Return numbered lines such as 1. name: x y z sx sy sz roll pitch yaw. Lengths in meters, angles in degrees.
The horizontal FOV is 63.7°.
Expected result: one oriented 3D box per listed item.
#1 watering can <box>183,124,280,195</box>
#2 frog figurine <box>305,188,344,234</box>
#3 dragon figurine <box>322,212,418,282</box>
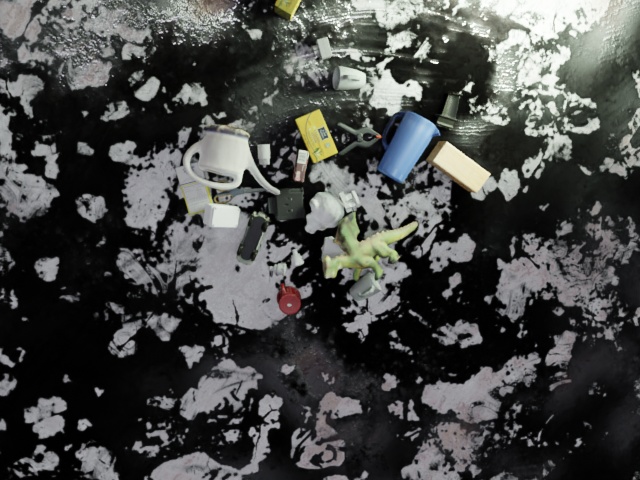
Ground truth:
1. watering can: -0.295 -0.280 1.798 0.347 0.104 0.224 10 89 -11
2. frog figurine: 0.006 -0.094 1.862 0.160 0.124 0.135 -44 121 -10
3. dragon figurine: 0.164 0.004 1.874 0.414 0.122 0.240 -47 114 -15
